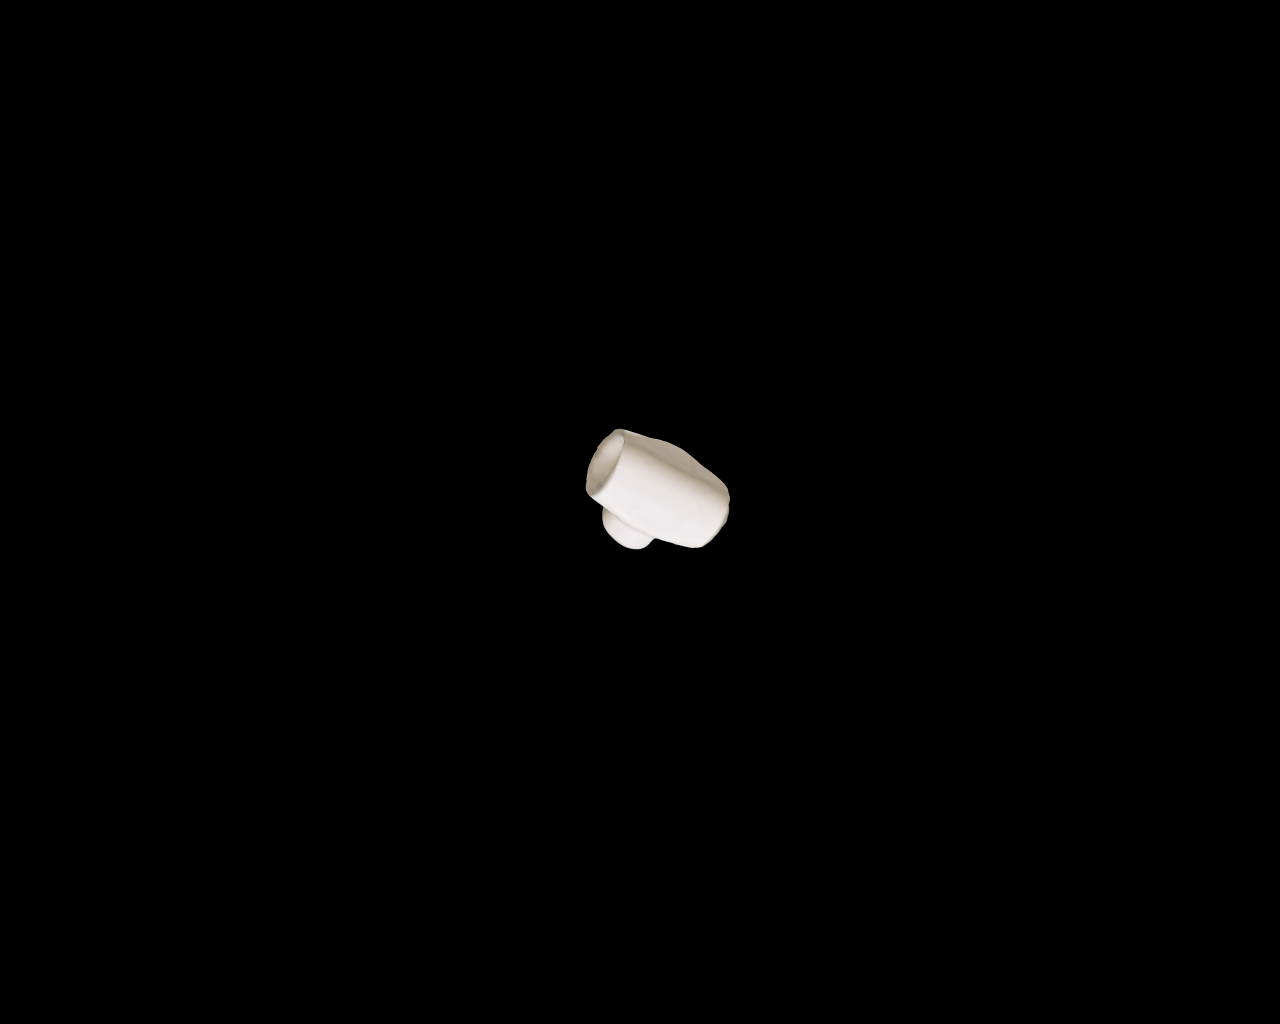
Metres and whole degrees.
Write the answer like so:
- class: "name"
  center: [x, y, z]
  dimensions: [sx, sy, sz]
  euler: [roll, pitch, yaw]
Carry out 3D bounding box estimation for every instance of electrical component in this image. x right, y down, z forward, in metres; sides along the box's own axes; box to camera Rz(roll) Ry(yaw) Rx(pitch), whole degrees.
- class: "electrical component"
  center: [0.001, -0.003, 0.650]
  dimensions: [0.077, 0.044, 0.079]
  euler: [27, -53, -22]
